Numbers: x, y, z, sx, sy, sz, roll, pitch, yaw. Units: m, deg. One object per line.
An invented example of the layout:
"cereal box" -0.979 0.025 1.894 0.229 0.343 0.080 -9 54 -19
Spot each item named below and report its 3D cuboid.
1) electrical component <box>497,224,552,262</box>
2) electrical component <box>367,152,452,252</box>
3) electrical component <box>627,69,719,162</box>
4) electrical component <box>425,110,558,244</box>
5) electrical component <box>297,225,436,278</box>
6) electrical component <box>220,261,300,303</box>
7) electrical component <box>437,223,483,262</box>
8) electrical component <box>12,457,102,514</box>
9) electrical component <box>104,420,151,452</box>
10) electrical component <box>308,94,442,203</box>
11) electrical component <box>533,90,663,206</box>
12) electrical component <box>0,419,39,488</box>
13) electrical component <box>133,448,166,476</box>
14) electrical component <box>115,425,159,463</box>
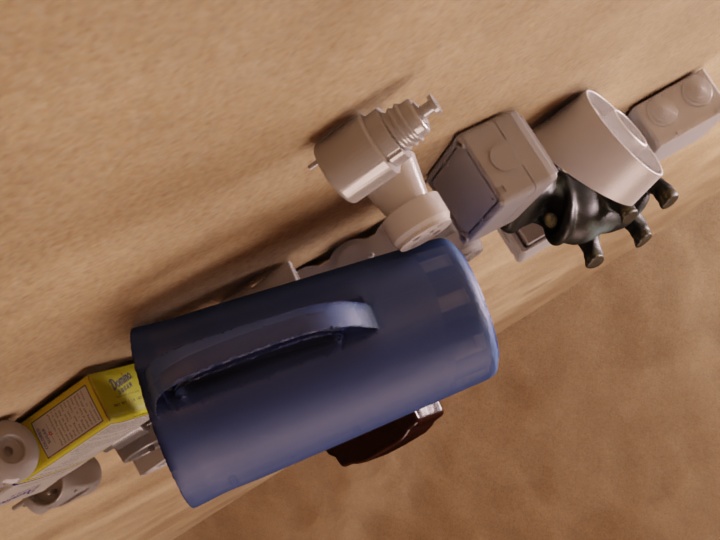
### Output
"electrical component" 0.188 -0.060 1.094 0.096 0.061 0.061 -30 170 -2
"electrical component" 0.031 -0.046 0.731 0.045 0.055 0.045 -29 170 -6
"electrical component" 0.301 -0.144 1.052 0.100 0.048 0.099 -29 170 -9
"electrical component" 0.097 -0.067 0.802 0.061 0.061 0.096 -27 169 -22
"electrical component" 0.000 0.000 0.874 0.138 0.052 0.073 -30 170 -7
"electrical component" -0.074 0.026 0.827 0.065 0.044 0.044 -26 170 0
"electrical component" 0.076 -0.031 0.935 0.045 0.055 0.045 -30 170 -6
"electrical component" -0.304 0.212 1.050 0.079 0.043 0.077 -33 170 10
"electrical component" -0.223 0.141 0.950 0.078 0.040 0.040 -31 170 1
"electrical component" 0.011 -0.070 0.599 0.078 0.040 0.040 -34 169 16
"electrical component" 0.190 -0.094 0.856 0.064 0.099 0.099 -42 166 25
"electrical component" -0.273 0.142 0.803 0.062 0.048 0.048 -31 172 42
"electrical component" -0.179 0.153 1.085 0.078 0.057 0.113 -37 168 32
"electrical component" -0.208 0.146 0.998 0.055 0.047 0.055 -30 170 -6
